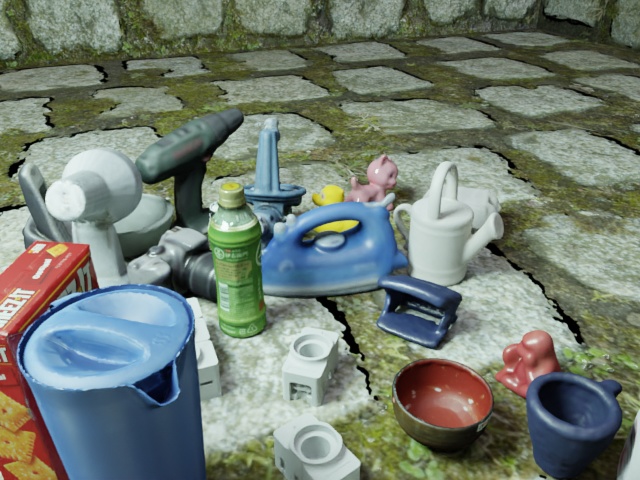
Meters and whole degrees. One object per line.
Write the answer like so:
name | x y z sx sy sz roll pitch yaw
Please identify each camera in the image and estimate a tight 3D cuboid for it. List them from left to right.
camera | -0.196 0.046 0.872 0.136 0.101 0.143 18 34 29

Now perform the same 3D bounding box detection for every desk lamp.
desk lamp | -0.341 -0.016 0.867 0.118 0.214 0.203 -1 29 -1

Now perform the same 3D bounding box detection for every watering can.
watering can | 0.202 -0.031 0.916 0.172 0.194 0.101 5 30 9

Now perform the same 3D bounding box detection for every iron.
iron | 0.008 0.003 0.908 0.259 0.141 0.118 -9 31 -15

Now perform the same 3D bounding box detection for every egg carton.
egg carton | 0.264 -0.054 1.084 0.150 0.069 0.107 9 31 15

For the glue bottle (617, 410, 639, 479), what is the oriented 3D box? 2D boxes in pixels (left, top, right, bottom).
glue bottle | 0.328 0.184 0.556 0.037 0.173 0.078 11 31 20

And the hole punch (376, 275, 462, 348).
hole punch | 0.141 0.083 0.818 0.108 0.091 0.101 18 34 28

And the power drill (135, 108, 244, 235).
power drill | -0.226 -0.121 1.059 0.075 0.208 0.230 23 37 35

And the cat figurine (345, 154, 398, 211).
cat figurine | 0.108 -0.116 1.144 0.128 0.118 0.067 -20 35 -32

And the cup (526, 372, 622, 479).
cup | 0.269 0.199 0.609 0.118 0.095 0.091 -16 33 -26

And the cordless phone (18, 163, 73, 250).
cordless phone | -0.450 -0.053 0.962 0.094 0.185 0.147 -7 30 -12

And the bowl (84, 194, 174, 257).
bowl | -0.338 -0.017 1.011 0.167 0.075 0.167 0 29 0

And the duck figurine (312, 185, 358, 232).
duck figurine | 0.029 -0.060 1.078 0.104 0.086 0.077 9 31 15

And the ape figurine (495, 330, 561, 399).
ape figurine | 0.260 0.149 0.701 0.076 0.092 0.078 5 30 8

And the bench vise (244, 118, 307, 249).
bench vise | -0.077 -0.086 0.986 0.121 0.220 0.207 -6 30 -10
